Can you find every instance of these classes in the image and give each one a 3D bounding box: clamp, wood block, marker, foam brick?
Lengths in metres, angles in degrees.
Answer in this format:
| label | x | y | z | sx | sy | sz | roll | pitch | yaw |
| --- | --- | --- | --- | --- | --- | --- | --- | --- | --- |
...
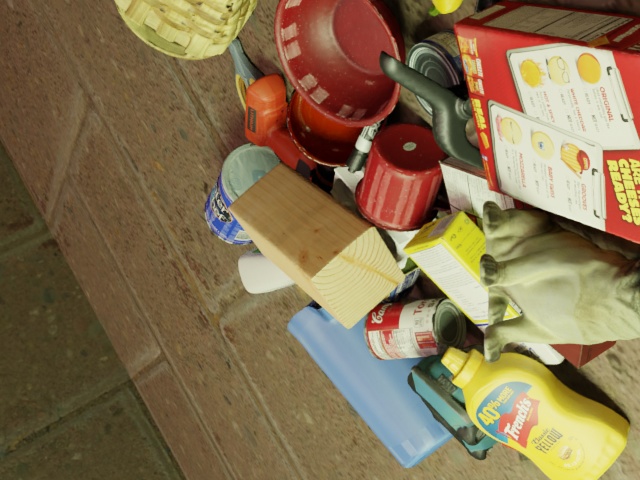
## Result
| label | x | y | z | sx | sy | sz | roll | pitch | yaw |
| --- | --- | --- | --- | --- | --- | --- | --- | --- | --- |
| clamp | 0.137 | -0.138 | 0.966 | 0.171 | 0.120 | 0.039 | 52 | -176 | -37 |
| wood block | -0.008 | 0.001 | 1.219 | 0.206 | 0.090 | 0.090 | 38 | 166 | 51 |
| marker | 0.058 | -0.124 | 1.134 | 0.020 | 0.020 | 0.121 | 43 | 118 | 37 |
| foam brick | 0.245 | 0.070 | 0.997 | 0.051 | 0.052 | 0.078 | 43 | 150 | 38 |

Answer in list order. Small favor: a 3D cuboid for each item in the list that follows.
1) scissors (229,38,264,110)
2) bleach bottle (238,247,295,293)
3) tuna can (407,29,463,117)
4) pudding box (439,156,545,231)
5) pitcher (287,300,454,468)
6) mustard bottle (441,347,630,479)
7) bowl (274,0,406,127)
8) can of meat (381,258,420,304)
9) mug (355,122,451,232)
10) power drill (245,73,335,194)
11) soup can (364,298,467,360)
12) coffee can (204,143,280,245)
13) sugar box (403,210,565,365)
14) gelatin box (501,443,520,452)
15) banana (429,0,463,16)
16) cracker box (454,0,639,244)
| label | x | y | z | sx | sy | sz | roll | pitch | yaw |
| --- | --- | --- | --- | --- | --- | --- | --- | --- | --- |
| scissors | -0.101 | -0.246 | 1.408 | 0.096 | 0.016 | 0.202 | 28 | 140 | 50 |
| bleach bottle | -0.014 | 0.027 | 1.448 | 0.251 | 0.102 | 0.068 | -12 | 96 | 59 |
| tuna can | 0.122 | -0.156 | 1.026 | 0.086 | 0.033 | 0.086 | 46 | 152 | 33 |
| pudding box | 0.172 | -0.035 | 1.050 | 0.114 | 0.039 | 0.090 | 27 | 140 | 51 |
| pitcher | 0.082 | 0.163 | 1.363 | 0.243 | 0.149 | 0.145 | 53 | 140 | 13 |
| mustard bottle | 0.206 | 0.168 | 1.074 | 0.191 | 0.058 | 0.096 | 34 | 127 | 4 |
| bowl | 0.031 | -0.198 | 1.079 | 0.162 | 0.055 | 0.162 | 27 | 137 | 28 |
| can of meat | 0.077 | 0.017 | 1.281 | 0.102 | 0.057 | 0.084 | 53 | 158 | 22 |
| mug | 0.099 | -0.064 | 1.122 | 0.117 | 0.093 | 0.081 | 23 | 140 | 10 |
| power drill | -0.020 | -0.122 | 1.326 | 0.188 | 0.057 | 0.184 | 50 | 152 | 27 |
| soup can | 0.111 | 0.105 | 1.248 | 0.102 | 0.068 | 0.068 | -9 | 109 | 40 |
| coffee can | -0.100 | -0.063 | 1.496 | 0.103 | 0.102 | 0.140 | 58 | 157 | 8 |
| sugar box | 0.172 | 0.052 | 1.075 | 0.176 | 0.048 | 0.093 | 43 | 162 | -8 |
| gelatin box | 0.237 | 0.202 | 1.149 | 0.073 | 0.030 | 0.089 | 21 | 140 | 19 |
| banana | 0.102 | -0.277 | 0.931 | 0.070 | 0.037 | 0.198 | 33 | 143 | 46 |
| cracker box | 0.214 | -0.098 | 0.857 | 0.214 | 0.072 | 0.164 | 26 | 139 | 53 |
